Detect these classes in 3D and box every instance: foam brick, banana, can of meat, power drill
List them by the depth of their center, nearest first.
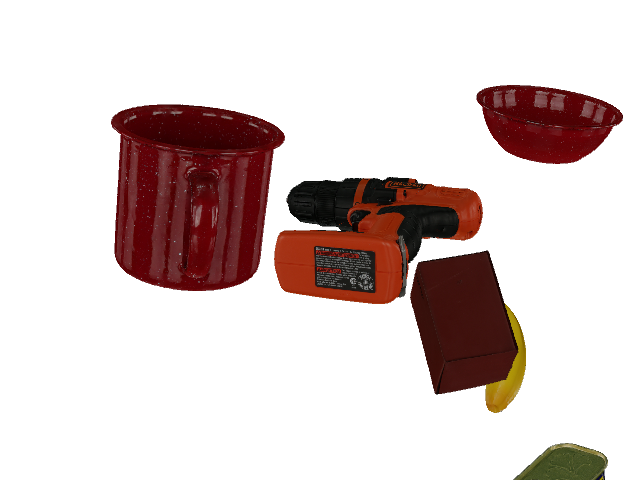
[{"bbox_3d":[0.096,0.055,0.720,0.051,0.078,0.053,-8,-30,-7],"label":"foam brick"},{"bbox_3d":[0.204,0.236,0.908,0.058,0.084,0.101,10,28,42],"label":"can of meat"},{"bbox_3d":[0.031,-0.010,0.913,0.185,0.057,0.187,3,21,22],"label":"power drill"},{"bbox_3d":[0.183,0.108,1.139,0.069,0.037,0.198,-24,35,4],"label":"banana"}]

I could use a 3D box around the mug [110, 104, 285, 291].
[{"bbox_3d":[-0.067,-0.019,0.575,0.093,0.081,0.117,2,21,-15],"label":"mug"}]

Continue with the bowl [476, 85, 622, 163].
[{"bbox_3d":[0.250,-0.126,1.191,0.162,0.055,0.162,5,24,-2],"label":"bowl"}]
